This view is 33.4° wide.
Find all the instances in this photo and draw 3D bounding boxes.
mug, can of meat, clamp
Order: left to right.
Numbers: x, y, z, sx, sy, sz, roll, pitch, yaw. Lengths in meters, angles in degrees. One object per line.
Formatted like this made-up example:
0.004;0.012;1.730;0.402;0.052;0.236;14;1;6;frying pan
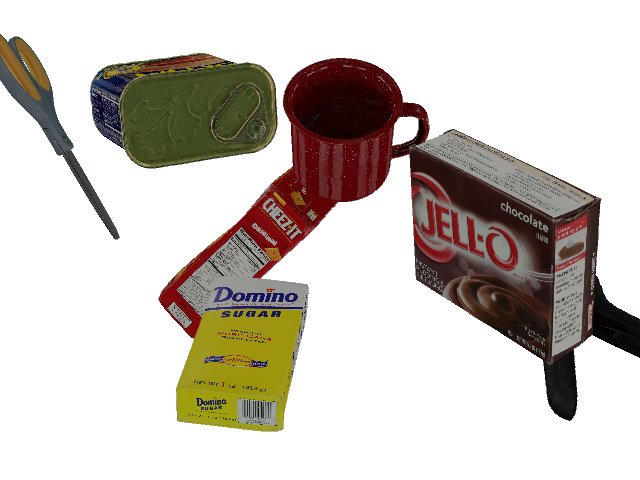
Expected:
-0.091;-0.088;0.689;0.102;0.057;0.084;-12;20;-24;can of meat
0.029;-0.087;0.859;0.117;0.093;0.081;-6;-37;-4;mug
0.190;0.052;0.773;0.120;0.039;0.171;-3;45;-20;clamp

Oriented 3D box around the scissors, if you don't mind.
-0.229;-0.099;0.936;0.016;0.201;0.096;-27;26;9;scissors

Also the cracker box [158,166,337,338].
-0.075;0.000;1.240;0.214;0.072;0.164;-42;3;27;cracker box

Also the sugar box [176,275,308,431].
-0.067;0.097;0.972;0.093;0.048;0.176;6;34;3;sugar box

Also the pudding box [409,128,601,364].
0.097;0.000;0.579;0.039;0.090;0.114;-27;38;-28;pudding box
